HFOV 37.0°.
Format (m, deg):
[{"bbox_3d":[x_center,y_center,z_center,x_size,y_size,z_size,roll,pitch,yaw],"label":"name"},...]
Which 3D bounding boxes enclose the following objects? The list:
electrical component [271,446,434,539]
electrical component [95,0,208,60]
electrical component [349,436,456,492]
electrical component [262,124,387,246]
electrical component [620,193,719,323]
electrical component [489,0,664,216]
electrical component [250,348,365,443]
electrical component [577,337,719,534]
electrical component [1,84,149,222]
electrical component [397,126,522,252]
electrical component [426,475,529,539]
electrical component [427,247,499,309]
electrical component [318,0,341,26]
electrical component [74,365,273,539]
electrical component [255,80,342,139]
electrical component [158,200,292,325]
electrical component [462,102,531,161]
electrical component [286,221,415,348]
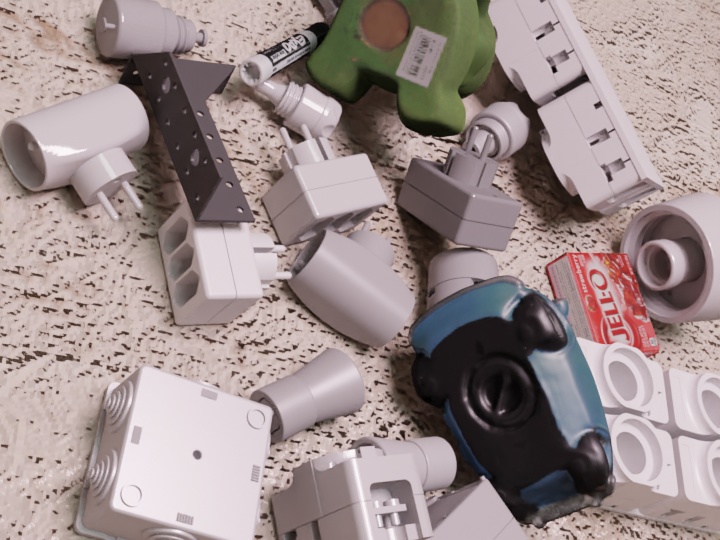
[{"bbox_3d":[-0.007,0.137,0.619,0.050,0.089,0.055,2,66,-36],"label":"electrical component"},{"bbox_3d":[-0.138,-0.158,0.714,0.078,0.040,0.040,-1,67,-37],"label":"electrical component"},{"bbox_3d":[0.029,0.126,0.686,0.065,0.044,0.044,2,66,-41],"label":"electrical component"},{"bbox_3d":[-0.032,-0.065,0.737,0.066,0.047,0.076,-15,76,-40],"label":"electrical component"},{"bbox_3d":[0.263,-0.007,0.885,0.060,0.108,0.108,-9,72,-33],"label":"electrical component"},{"bbox_3d":[0.175,-0.140,0.890,0.186,0.060,0.105,66,21,10],"label":"electrical component"},{"bbox_3d":[-0.035,0.079,0.663,0.065,0.044,0.044,-22,81,-37],"label":"electrical component"},{"bbox_3d":[0.221,0.126,0.811,0.186,0.060,0.105,18,57,-28],"label":"electrical component"},{"bbox_3d":[-0.160,-0.066,0.646,0.077,0.043,0.079,-32,87,-42],"label":"electrical component"},{"bbox_3d":[0.076,-0.065,0.774,0.047,0.075,0.083,8,19,-33],"label":"electrical component"},{"bbox_3d":[0.050,0.182,0.656,0.096,0.062,0.061,-34,88,-42],"label":"electrical component"},{"bbox_3d":[0.074,0.016,0.768,0.055,0.055,0.047,20,52,-27],"label":"electrical component"},{"bbox_3d":[-0.011,-0.222,0.837,0.055,0.048,0.066,55,48,-9],"label":"electrical component"},{"bbox_3d":[-0.100,0.108,0.595,0.100,0.048,0.099,23,55,-25],"label":"electrical component"},{"bbox_3d":[-0.046,-0.117,0.764,0.061,0.035,0.035,29,53,-17],"label":"electrical component"},{"bbox_3d":[-0.077,-0.005,0.672,0.077,0.047,0.065,0,67,-36],"label":"electrical component"},{"bbox_3d":[0.105,-0.107,0.862,0.062,0.043,0.043,-37,91,-41],"label":"electrical component"},{"bbox_3d":[0.000,0.000,0.728,0.077,0.043,0.079,37,50,-14],"label":"electrical component"}]
